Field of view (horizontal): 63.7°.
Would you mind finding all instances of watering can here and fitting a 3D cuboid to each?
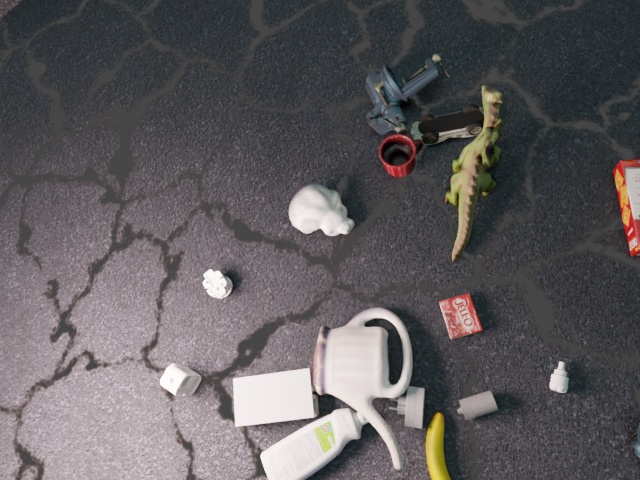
[{"bbox_3d":[0.091,0.310,1.138,0.224,0.102,0.356,-2,56,13],"label":"watering can"}]

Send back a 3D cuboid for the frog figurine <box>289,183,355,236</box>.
[{"bbox_3d":[0.004,-0.066,1.305,0.139,0.120,0.161,-38,53,-21],"label":"frog figurine"}]

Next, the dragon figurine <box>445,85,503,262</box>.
[{"bbox_3d":[0.364,-0.168,1.189,0.122,0.239,0.416,10,72,12],"label":"dragon figurine"}]
